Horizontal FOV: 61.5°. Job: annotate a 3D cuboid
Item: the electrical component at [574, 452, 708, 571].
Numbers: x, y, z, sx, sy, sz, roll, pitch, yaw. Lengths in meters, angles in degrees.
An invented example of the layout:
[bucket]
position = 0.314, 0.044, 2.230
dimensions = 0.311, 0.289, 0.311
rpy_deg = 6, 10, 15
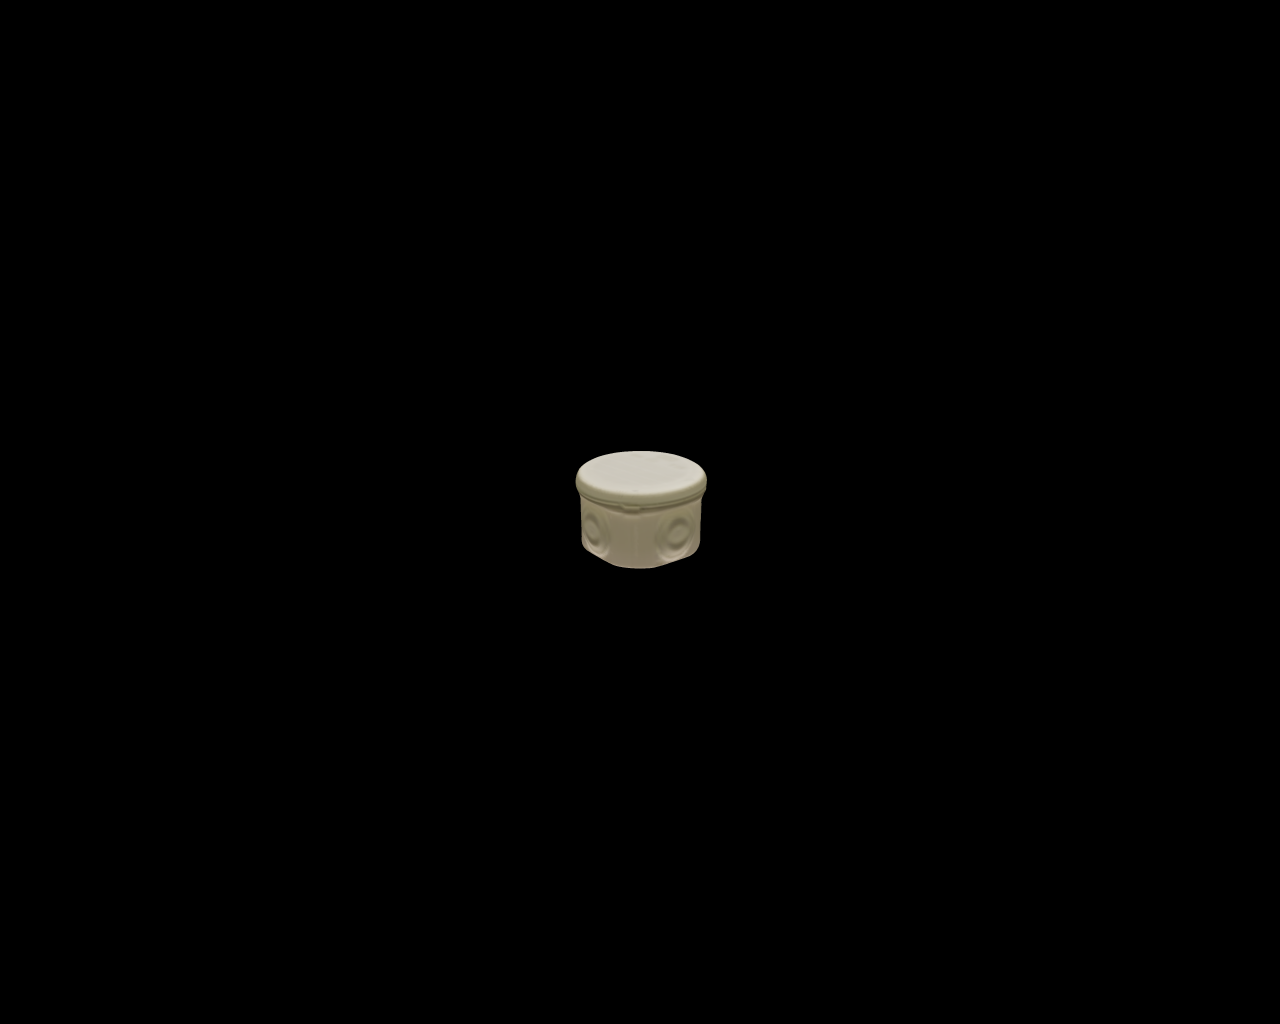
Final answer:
[electrical component]
position = 0.001, -0.003, 0.650
dimensions = 0.080, 0.050, 0.080
rpy_deg = 0, 22, 0
